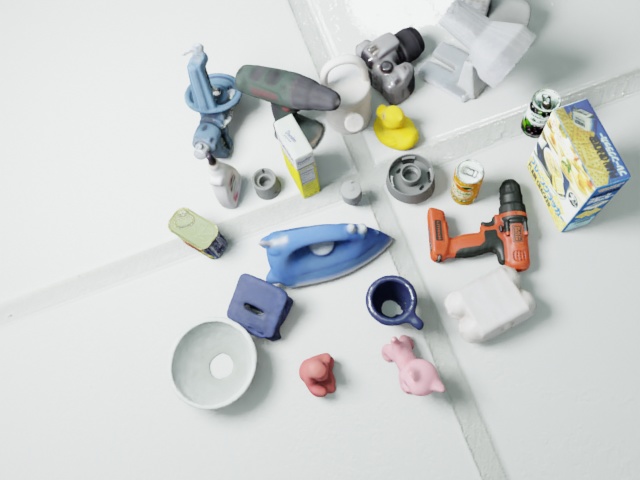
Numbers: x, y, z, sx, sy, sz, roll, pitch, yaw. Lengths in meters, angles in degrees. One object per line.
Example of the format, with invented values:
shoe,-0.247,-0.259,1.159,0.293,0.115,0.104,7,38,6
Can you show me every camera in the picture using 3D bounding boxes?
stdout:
camera,0.162,-0.387,1.212,0.137,0.101,0.143,-35,71,-5

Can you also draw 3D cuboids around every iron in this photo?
iron,0.010,0.004,1.077,0.258,0.141,0.118,-13,70,2

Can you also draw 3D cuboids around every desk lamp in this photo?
desk lamp,0.302,-0.367,1.129,0.203,0.214,0.118,35,79,16

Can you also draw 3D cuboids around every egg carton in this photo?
egg carton,0.309,0.118,1.040,0.150,0.069,0.107,-29,70,-3

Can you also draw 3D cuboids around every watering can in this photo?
watering can,0.056,-0.296,1.145,0.101,0.194,0.172,-33,71,-4

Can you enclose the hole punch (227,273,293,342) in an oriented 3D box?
hole punch,-0.114,0.128,1.076,0.108,0.091,0.101,23,76,14

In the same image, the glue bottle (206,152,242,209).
glue bottle,-0.195,-0.126,1.128,0.037,0.173,0.078,3,72,8

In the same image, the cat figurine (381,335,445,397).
cat figurine,0.160,0.222,0.997,0.067,0.118,0.127,-32,71,-4

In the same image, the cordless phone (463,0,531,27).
cordless phone,0.363,-0.485,1.177,0.147,0.185,0.094,11,73,11

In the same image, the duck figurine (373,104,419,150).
duck figurine,0.155,-0.237,1.170,0.104,0.086,0.077,39,80,17

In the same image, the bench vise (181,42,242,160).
bench vise,-0.216,-0.276,1.157,0.121,0.220,0.207,-11,70,3

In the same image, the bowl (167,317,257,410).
bowl,-0.191,0.230,1.059,0.167,0.075,0.167,-2,71,6

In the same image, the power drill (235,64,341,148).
power drill,-0.053,-0.265,1.139,0.229,0.208,0.076,23,76,14

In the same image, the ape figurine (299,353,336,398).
ape figurine,-0.003,0.237,1.025,0.076,0.092,0.078,28,77,15

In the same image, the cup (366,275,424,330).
cup,0.141,0.127,1.044,0.117,0.095,0.092,40,80,17
